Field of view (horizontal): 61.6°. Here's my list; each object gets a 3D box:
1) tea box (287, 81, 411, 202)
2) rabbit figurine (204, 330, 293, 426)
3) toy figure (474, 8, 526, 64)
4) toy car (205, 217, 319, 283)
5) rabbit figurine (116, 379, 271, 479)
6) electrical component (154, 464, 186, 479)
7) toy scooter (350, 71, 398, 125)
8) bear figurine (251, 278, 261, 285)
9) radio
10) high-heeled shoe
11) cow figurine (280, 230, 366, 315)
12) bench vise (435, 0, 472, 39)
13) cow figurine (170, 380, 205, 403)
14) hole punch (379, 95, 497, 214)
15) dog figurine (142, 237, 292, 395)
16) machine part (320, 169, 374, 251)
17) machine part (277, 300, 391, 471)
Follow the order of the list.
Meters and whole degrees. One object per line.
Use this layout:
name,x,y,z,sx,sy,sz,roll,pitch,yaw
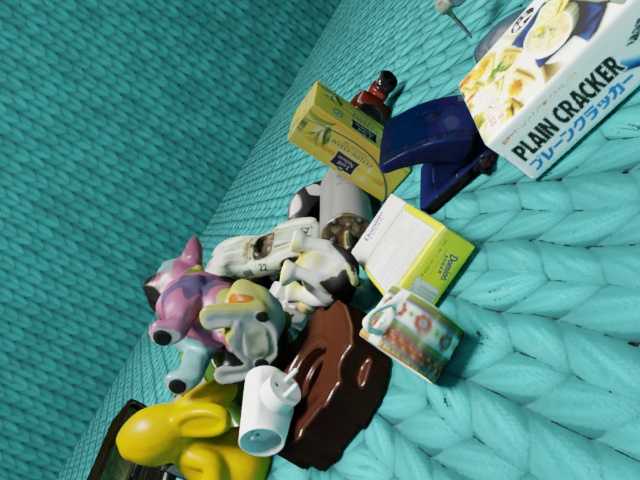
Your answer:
tea box,0.044,-0.142,0.773,0.068,0.169,0.098,-49,21,29
rabbit figurine,-0.117,0.208,0.770,0.170,0.121,0.159,113,169,-48
toy figure,0.241,-0.240,0.586,0.154,0.057,0.064,-35,35,43
toy car,-0.086,0.021,0.797,0.202,0.056,0.073,-15,43,21
rabbit figurine,-0.148,0.246,0.632,0.162,0.173,0.122,-58,12,16
electrical component,-0.186,0.315,0.793,0.119,0.075,0.048,-39,24,41
toy scooter,0.075,-0.220,0.989,0.135,0.075,0.184,-36,24,51
bear figurine,-0.134,0.100,0.902,0.132,0.120,0.196,-52,28,20
radio,-0.316,0.396,0.911,0.073,0.131,0.230,-49,18,23
high-heeled shoe,-0.002,-0.003,0.876,0.249,0.145,0.086,-38,-26,-14
cow figurine,0.010,0.055,0.660,0.167,0.098,0.068,78,-153,-65
bench vise,0.255,-0.405,0.728,0.240,0.128,0.224,-40,26,28
cow figurine,-0.217,0.271,0.943,0.195,0.085,0.127,-61,19,3
hole punch,0.133,-0.112,0.619,0.116,0.092,0.142,-41,20,34
dog figurine,-0.136,0.074,0.683,0.192,0.108,0.219,-13,30,0
machine part,0.037,-0.043,0.776,0.079,0.079,0.243,-50,18,25
machine part,0.002,0.150,0.578,0.179,0.056,0.179,-49,20,24
